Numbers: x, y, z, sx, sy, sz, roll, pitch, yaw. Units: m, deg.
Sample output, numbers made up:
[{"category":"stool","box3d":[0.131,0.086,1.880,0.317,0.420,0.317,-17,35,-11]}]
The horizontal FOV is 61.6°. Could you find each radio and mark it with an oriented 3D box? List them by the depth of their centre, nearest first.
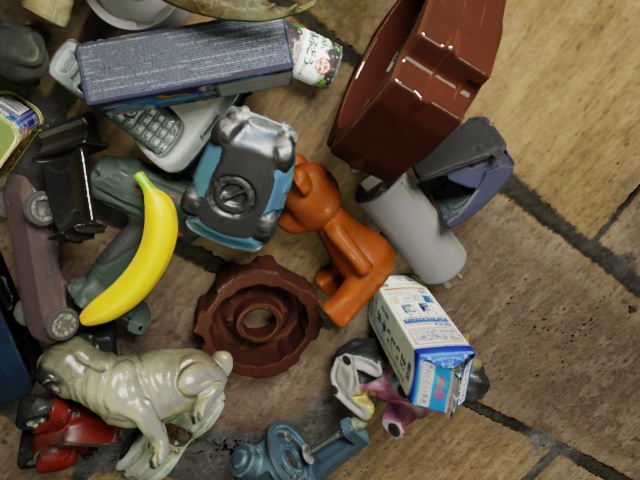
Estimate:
[{"category":"radio","box3d":[-0.440,0.100,0.656,0.131,0.073,0.229,-12,117,-9]}]

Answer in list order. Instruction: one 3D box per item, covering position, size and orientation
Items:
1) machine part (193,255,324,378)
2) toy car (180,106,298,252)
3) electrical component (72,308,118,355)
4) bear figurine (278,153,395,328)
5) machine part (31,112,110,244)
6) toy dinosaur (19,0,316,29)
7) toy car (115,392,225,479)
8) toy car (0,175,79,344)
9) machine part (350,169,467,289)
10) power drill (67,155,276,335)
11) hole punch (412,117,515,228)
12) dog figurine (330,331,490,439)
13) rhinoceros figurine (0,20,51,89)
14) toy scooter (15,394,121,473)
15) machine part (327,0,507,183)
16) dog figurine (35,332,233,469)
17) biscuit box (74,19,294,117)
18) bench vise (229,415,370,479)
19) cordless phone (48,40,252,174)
[{"category":"machine part","box3d":[-0.086,0.108,0.748,0.179,0.056,0.179,-5,116,-11]},{"category":"toy car","box3d":[-0.085,-0.077,0.603,0.109,0.103,0.161,18,118,-8]},{"category":"electrical component","box3d":[-0.311,0.134,0.712,0.075,0.048,0.119,-8,114,-10]},{"category":"bear figurine","box3d":[0.002,-0.005,0.685,0.132,0.120,0.195,-44,114,12]},{"category":"machine part","box3d":[-0.268,-0.066,0.582,0.084,0.039,0.139,-10,83,10]},{"category":"toy dinosaur","box3d":[-0.230,-0.300,0.471,0.471,0.105,0.198,37,96,-5]},{"category":"toy car","box3d":[-0.222,0.285,0.794,0.073,0.056,0.201,37,100,-24]},{"category":"toy car","box3d":[-0.329,0.024,0.630,0.053,0.089,0.202,-17,109,-48]},{"category":"machine part","box3d":[0.126,-0.020,0.728,0.079,0.079,0.243,-39,115,6]},{"category":"power drill","box3d":[-0.198,0.015,0.669,0.232,0.086,0.207,29,108,-21]},{"category":"hole punch","box3d":[0.183,-0.088,0.686,0.116,0.142,0.092,-22,115,13]},{"category":"dog figurine","box3d":[0.147,0.198,0.822,0.219,0.192,0.108,-14,118,-45]},{"category":"rhinoceros figurine","box3d":[-0.364,-0.197,0.519,0.190,0.112,0.073,14,112,-19]},{"category":"toy scooter","box3d":[-0.334,0.261,0.729,0.135,0.075,0.183,7,138,-23]},{"category":"machine part","box3d":[0.098,-0.176,0.565,0.087,0.201,0.201,27,60,-15]},{"category":"dog figurine","box3d":[-0.227,0.159,0.673,0.190,0.121,0.172,46,60,-8]},{"category":"biscuit box","box3d":[-0.130,-0.172,0.531,0.203,0.059,0.062,-11,91,-4]},{"category":"bench vise","box3d":[-0.011,0.350,0.837,0.240,0.129,0.223,-39,115,13]},{"category":"cordless phone","box3d":[-0.183,-0.176,0.589,0.184,0.089,0.146,36,102,-19]}]
